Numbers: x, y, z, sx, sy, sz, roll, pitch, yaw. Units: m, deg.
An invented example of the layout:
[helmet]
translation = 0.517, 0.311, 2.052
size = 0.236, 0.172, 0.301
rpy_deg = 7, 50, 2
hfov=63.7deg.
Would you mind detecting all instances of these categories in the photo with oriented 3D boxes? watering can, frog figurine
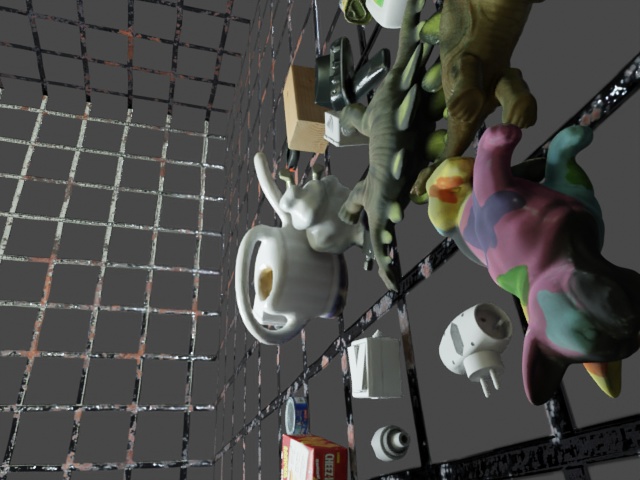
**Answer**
[watering can]
translation = -0.049, 0.019, 0.961
size = 0.103, 0.223, 0.352
rpy_deg = -16, 66, 51
[frog figurine]
translation = 0.003, -0.046, 0.905
size = 0.124, 0.159, 0.136
rpy_deg = -130, 48, -69
